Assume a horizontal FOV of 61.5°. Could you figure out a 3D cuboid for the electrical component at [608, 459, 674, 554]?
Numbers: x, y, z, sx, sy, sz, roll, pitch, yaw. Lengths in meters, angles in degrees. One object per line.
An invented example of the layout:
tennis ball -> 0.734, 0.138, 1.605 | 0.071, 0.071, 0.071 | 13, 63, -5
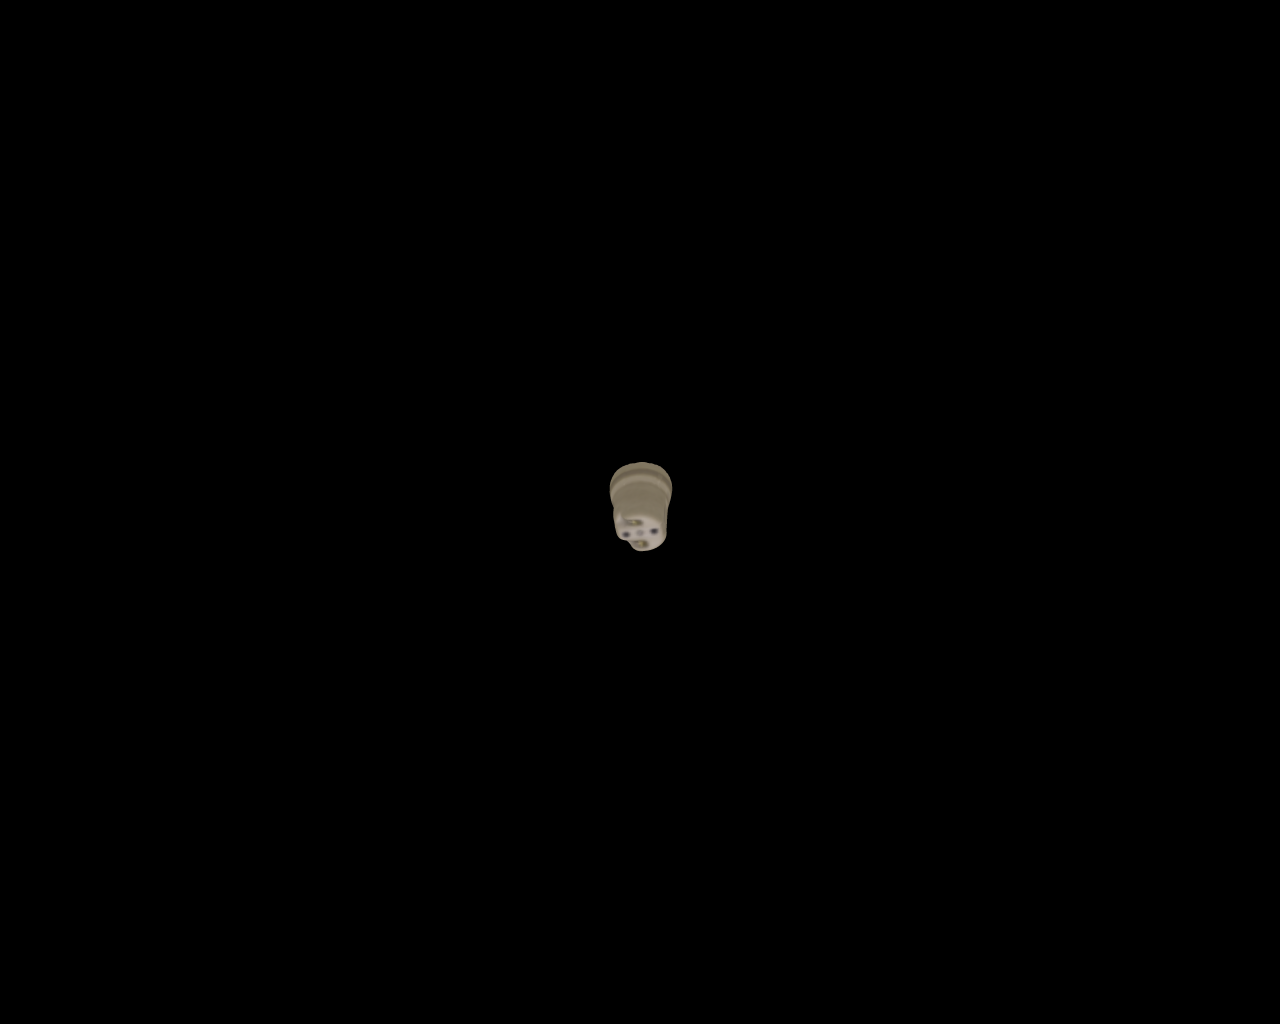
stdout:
electrical component -> 0.001, -0.003, 0.650 | 0.040, 0.040, 0.046 | 0, 44, 0
